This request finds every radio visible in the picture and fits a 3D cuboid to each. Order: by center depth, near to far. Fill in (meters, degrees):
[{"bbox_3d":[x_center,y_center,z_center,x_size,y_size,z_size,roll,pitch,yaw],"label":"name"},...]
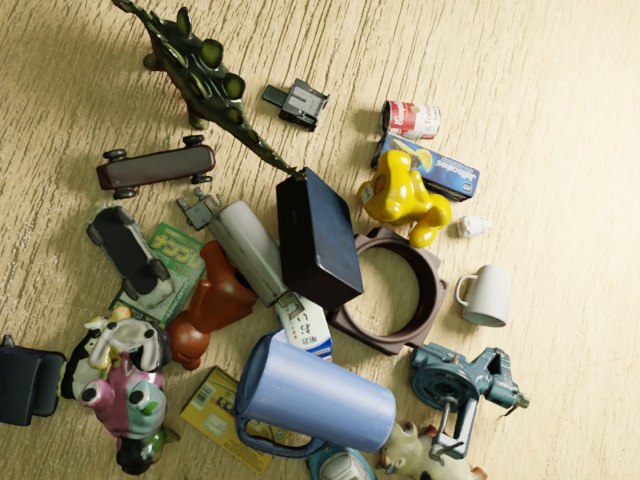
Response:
[{"bbox_3d":[-0.002,-0.003,0.898,0.131,0.073,0.230,37,33,-39],"label":"radio"}]

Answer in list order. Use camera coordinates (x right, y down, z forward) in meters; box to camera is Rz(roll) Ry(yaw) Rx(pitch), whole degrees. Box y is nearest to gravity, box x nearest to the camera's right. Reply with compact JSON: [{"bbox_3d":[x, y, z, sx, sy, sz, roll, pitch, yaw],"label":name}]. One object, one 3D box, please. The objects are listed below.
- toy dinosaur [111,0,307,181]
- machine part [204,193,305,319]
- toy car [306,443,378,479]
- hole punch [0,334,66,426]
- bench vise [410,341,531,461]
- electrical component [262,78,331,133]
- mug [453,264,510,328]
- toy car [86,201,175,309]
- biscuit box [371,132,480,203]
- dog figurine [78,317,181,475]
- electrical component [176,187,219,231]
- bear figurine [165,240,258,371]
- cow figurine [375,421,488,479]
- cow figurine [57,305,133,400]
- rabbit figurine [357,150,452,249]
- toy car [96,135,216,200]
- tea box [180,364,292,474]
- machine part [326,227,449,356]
[{"bbox_3d":[-0.191,-0.259,0.912,0.471,0.198,0.105,44,80,0],"label":"toy dinosaur"},{"bbox_3d":[-0.105,0.022,0.878,0.079,0.079,0.243,-37,82,-13],"label":"machine part"},{"bbox_3d":[0.047,0.413,0.910,0.109,0.103,0.161,-26,90,-14],"label":"toy car"},{"bbox_3d":[-0.481,0.228,0.848,0.116,0.092,0.142,8,85,-5],"label":"hole punch"},{"bbox_3d":[0.249,0.284,0.934,0.224,0.128,0.241,30,45,2],"label":"bench vise"},{"bbox_3d":[-0.048,-0.263,1.015,0.119,0.048,0.075,29,77,-7],"label":"electrical component"},{"bbox_3d":[0.308,0.099,1.018,0.110,0.080,0.107,21,68,-2],"label":"mug"},{"bbox_3d":[-0.323,0.023,0.911,0.073,0.056,0.202,-36,79,-2],"label":"toy car"},{"bbox_3d":[0.204,-0.137,1.035,0.203,0.063,0.059,20,80,-7],"label":"biscuit box"},{"bbox_3d":[-0.279,0.249,0.837,0.109,0.219,0.192,-1,48,1],"label":"dog figurine"},{"bbox_3d":[-0.211,-0.047,0.968,0.063,0.021,0.094,-37,91,-12],"label":"electrical component"},{"bbox_3d":[-0.197,0.119,0.915,0.196,0.132,0.120,-44,129,16],"label":"bear figurine"},{"bbox_3d":[0.185,0.394,0.950,0.195,0.085,0.127,44,71,-3],"label":"cow figurine"},{"bbox_3d":[-0.368,0.185,0.885,0.098,0.068,0.167,11,81,-1],"label":"cow figurine"},{"bbox_3d":[0.175,-0.065,0.965,0.173,0.162,0.122,20,115,-30],"label":"rabbit figurine"},{"bbox_3d":[-0.286,-0.129,0.950,0.202,0.053,0.089,-14,103,-12],"label":"toy car"},{"bbox_3d":[-0.139,0.300,0.908,0.169,0.068,0.098,39,78,-4],"label":"tea box"},{"bbox_3d":[0.116,0.092,0.976,0.201,0.087,0.201,29,80,-6],"label":"machine part"}]
